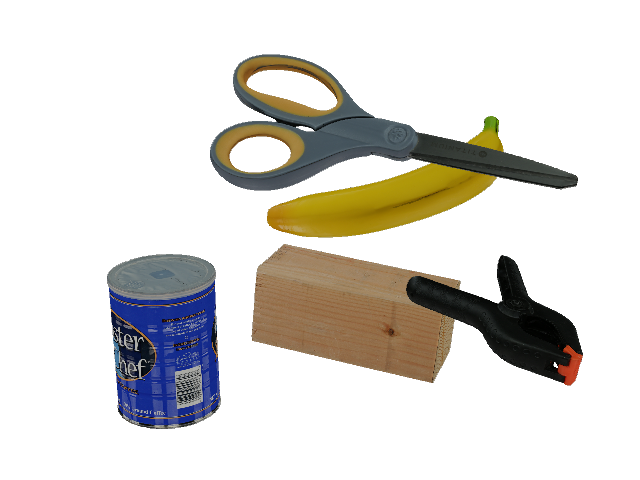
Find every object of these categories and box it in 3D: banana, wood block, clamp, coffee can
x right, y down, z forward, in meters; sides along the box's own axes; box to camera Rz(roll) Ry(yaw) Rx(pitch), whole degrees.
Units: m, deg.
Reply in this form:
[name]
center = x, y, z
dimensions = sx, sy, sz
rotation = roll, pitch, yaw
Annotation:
[banana]
center = 0.060, -0.037, 0.792
dimensions = 0.197, 0.037, 0.070
rotation = -21, 25, -10
[wood block]
center = 0.038, 0.077, 1.168
dimensions = 0.206, 0.091, 0.090
rotation = 12, 22, 16
[clamp]
center = 0.172, 0.064, 0.937
dimensions = 0.120, 0.039, 0.172
rotation = -23, 43, -32
[coffee can]
center = -0.150, 0.096, 1.034
dimensions = 0.103, 0.140, 0.103
rotation = -1, 20, 0

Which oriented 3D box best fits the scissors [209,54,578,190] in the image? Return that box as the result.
[scissors]
center = 0.025, -0.042, 0.572
dimensions = 0.202, 0.096, 0.016
rotation = 30, -21, 24
